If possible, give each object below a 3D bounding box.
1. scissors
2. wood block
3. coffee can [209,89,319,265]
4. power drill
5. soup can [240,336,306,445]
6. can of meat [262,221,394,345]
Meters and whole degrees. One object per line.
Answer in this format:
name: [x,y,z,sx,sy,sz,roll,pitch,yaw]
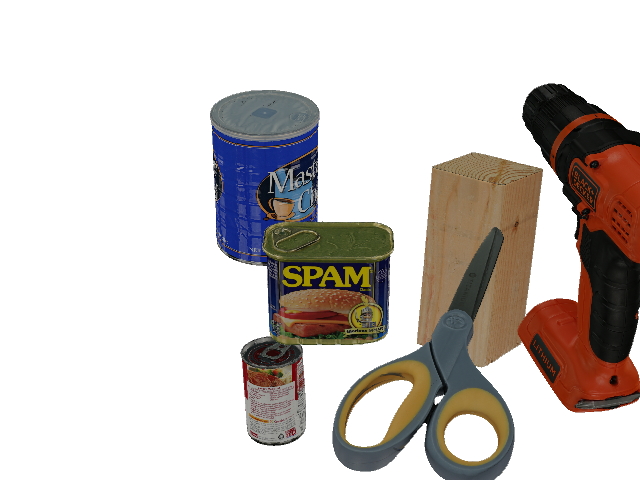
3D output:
scissors: [0.084,0.059,0.563,0.096,0.016,0.201,24,45,29]
wood block: [0.173,0.019,1.164,0.090,0.206,0.090,18,25,35]
coffee can: [-0.053,-0.061,1.033,0.103,0.140,0.103,0,31,0]
power drill: [0.176,0.006,0.717,0.057,0.188,0.184,-8,35,-10]
soup can: [-0.051,0.166,1.181,0.068,0.102,0.068,-2,23,1]
can of meat: [0.006,0.035,0.847,0.102,0.084,0.057,0,29,1]
